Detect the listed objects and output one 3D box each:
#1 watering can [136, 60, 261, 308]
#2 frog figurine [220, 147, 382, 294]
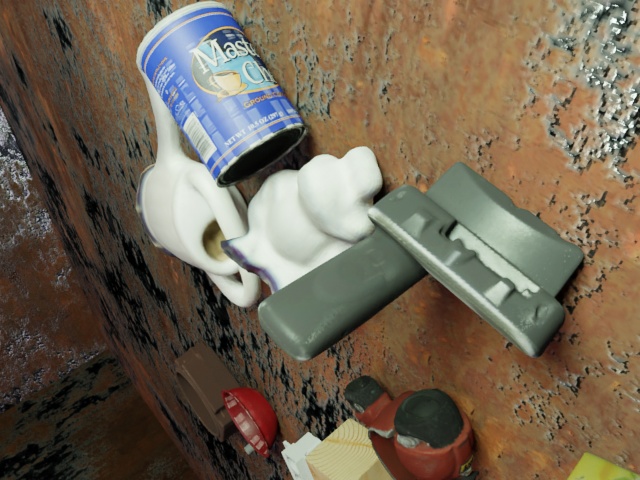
[{"bbox_3d":[-0.175,-0.067,0.676,0.225,0.105,0.342,11,127,53],"label":"watering can"},{"bbox_3d":[0.001,-0.024,0.486,0.139,0.122,0.157,48,113,32],"label":"frog figurine"}]
